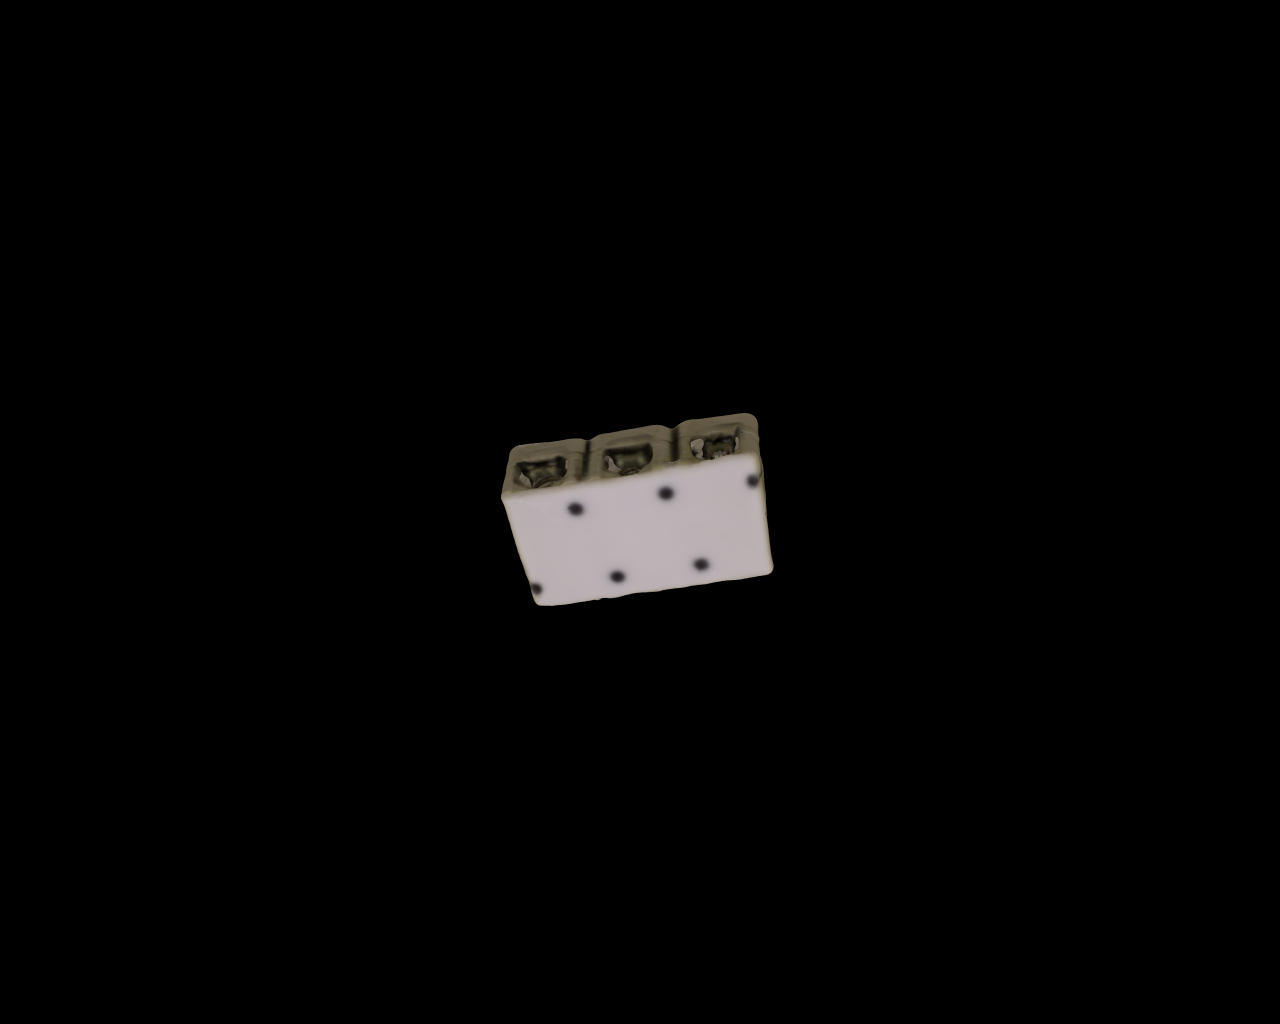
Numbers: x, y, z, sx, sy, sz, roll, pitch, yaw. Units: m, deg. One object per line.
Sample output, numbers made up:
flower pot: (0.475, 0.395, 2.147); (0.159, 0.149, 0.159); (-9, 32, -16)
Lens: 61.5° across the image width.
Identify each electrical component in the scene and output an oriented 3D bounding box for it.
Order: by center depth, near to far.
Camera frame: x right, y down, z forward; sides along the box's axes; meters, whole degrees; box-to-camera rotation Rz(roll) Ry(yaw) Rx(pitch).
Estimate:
electrical component: (0.001, -0.003, 0.650); (0.150, 0.089, 0.062); (-8, 34, 5)
